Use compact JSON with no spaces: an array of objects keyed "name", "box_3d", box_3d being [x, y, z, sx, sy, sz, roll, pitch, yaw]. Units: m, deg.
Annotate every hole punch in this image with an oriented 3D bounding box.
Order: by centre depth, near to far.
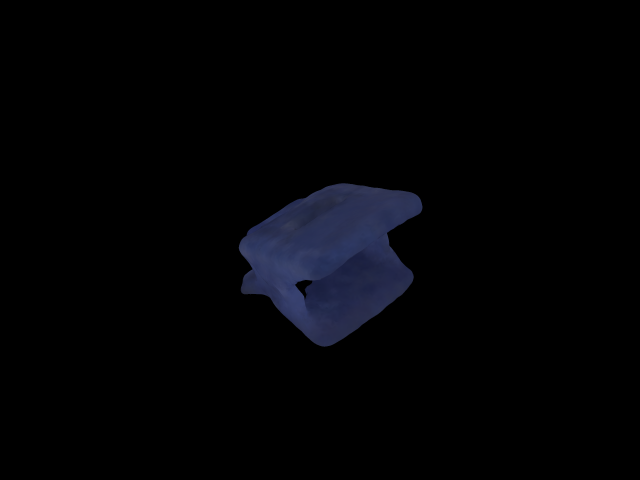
[{"name":"hole punch","box_3d":[0.004,0.001,0.400,0.109,0.091,0.100,-33,53,-29]}]
